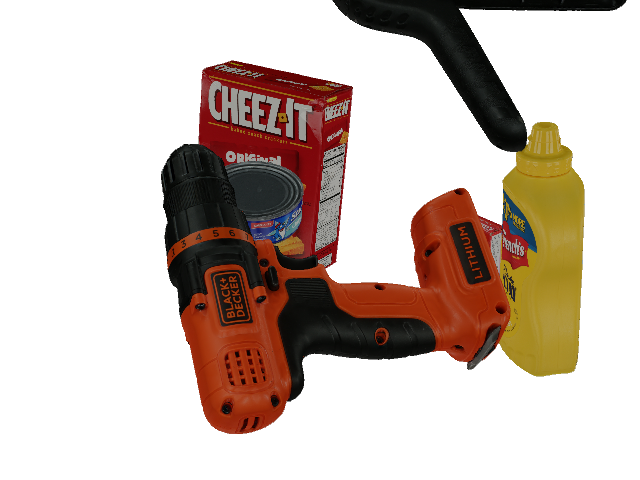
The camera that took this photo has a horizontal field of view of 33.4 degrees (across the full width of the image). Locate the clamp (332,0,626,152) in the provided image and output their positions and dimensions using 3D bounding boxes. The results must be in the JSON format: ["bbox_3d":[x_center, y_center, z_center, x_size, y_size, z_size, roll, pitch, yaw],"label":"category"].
[{"bbox_3d":[0.073,-0.146,0.668,0.210,0.164,0.036,25,-34,10],"label":"clamp"}]

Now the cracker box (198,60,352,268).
[{"bbox_3d":[-0.058,-0.082,1.216,0.164,0.214,0.072,16,25,25],"label":"cracker box"}]

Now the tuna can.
[{"bbox_3d":[-0.058,-0.032,0.931,0.086,0.034,0.086,1,38,-1],"label":"tuna can"}]

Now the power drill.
[{"bbox_3d":[0.004,0.016,0.630,0.187,0.184,0.057,-6,-29,-15],"label":"power drill"}]

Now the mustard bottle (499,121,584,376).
[{"bbox_3d":[0.169,0.002,0.821,0.058,0.192,0.096,-5,26,-5],"label":"mustard bottle"}]

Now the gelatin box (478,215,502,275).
[{"bbox_3d":[0.186,0.014,1.288,0.030,0.089,0.073,-21,33,-33],"label":"gelatin box"}]
